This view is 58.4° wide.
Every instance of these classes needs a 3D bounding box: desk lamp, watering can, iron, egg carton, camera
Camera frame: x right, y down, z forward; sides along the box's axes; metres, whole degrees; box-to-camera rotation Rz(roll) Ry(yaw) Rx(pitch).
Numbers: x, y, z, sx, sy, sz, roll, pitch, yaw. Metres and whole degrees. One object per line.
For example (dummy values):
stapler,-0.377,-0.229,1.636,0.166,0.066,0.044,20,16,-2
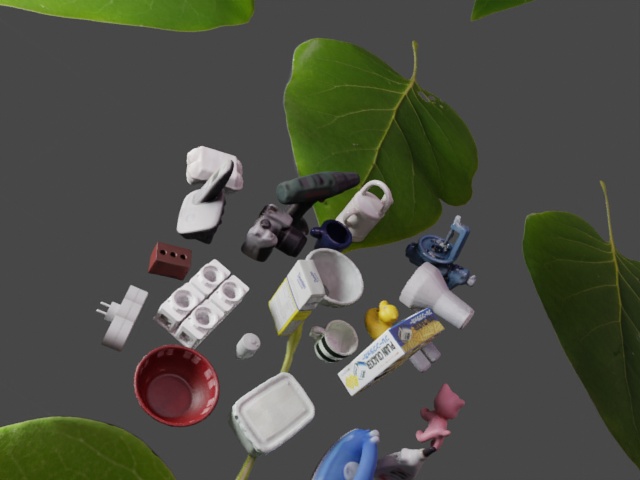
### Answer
desk lamp,0.271,0.187,1.432,0.203,0.213,0.118,49,42,12
watering can,0.134,-0.092,1.598,0.101,0.193,0.173,39,41,0
iron,0.067,0.448,1.104,0.119,0.141,0.258,35,41,-5
egg carton,-0.270,-0.178,1.475,0.151,0.069,0.107,14,47,-27
camera,-0.103,-0.011,1.423,0.137,0.100,0.143,32,41,-8

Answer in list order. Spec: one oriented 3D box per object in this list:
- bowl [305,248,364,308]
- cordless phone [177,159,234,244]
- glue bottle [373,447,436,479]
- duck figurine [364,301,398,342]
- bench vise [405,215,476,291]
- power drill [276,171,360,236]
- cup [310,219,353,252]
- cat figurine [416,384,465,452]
bowl,0.021,0.107,1.428,0.168,0.074,0.167,20,44,-21
cordless phone,-0.255,-0.093,1.321,0.094,0.184,0.147,19,45,-22
glue bottle,0.178,0.451,1.158,0.078,0.173,0.037,28,42,-12
duck figurine,0.165,0.203,1.438,0.078,0.086,0.104,7,50,-31
bench vise,0.379,0.034,1.644,0.208,0.219,0.121,30,42,-10
power drill,-0.027,-0.099,1.475,0.230,0.208,0.075,-8,59,-40
cup,0.014,0.005,1.498,0.118,0.094,0.091,10,49,-29
cat figurine,0.285,0.405,1.321,0.067,0.117,0.128,31,41,-9
